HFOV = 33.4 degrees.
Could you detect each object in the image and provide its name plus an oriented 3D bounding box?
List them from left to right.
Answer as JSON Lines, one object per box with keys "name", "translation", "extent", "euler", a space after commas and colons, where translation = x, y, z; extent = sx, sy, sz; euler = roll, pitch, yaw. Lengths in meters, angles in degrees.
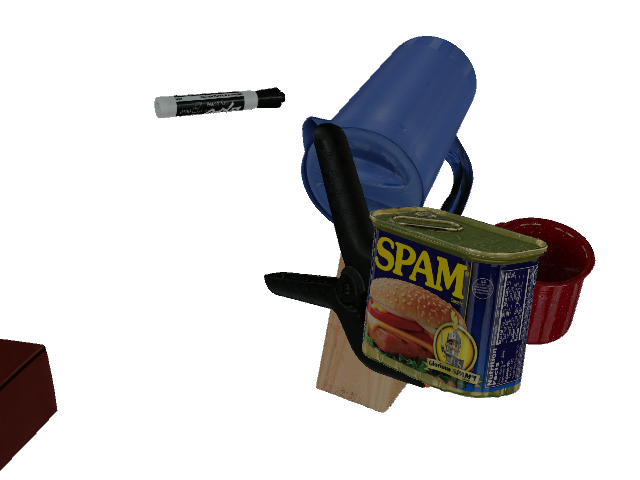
{"name": "foam brick", "translation": [-0.213, 0.104, 0.677], "extent": [0.053, 0.051, 0.078], "euler": [6, 29, 22]}
{"name": "marker", "translation": [-0.089, -0.124, 0.961], "extent": [0.121, 0.020, 0.020], "euler": [-8, 3, -23]}
{"name": "clamp", "translation": [0.032, 0.023, 0.792], "extent": [0.036, 0.165, 0.210], "euler": [-11, 39, -34]}
{"name": "wood block", "translation": [0.067, 0.076, 1.214], "extent": [0.090, 0.206, 0.090], "euler": [18, 24, 18]}
{"name": "pitcher", "translation": [0.093, -0.115, 1.152], "extent": [0.145, 0.149, 0.242], "euler": [5, 38, 26]}
{"name": "can of meat", "translation": [0.071, 0.033, 0.598], "extent": [0.057, 0.084, 0.102], "euler": [-7, 19, -40]}
{"name": "mug", "translation": [0.187, 0.032, 0.969], "extent": [0.093, 0.081, 0.117], "euler": [-17, 44, -22]}
